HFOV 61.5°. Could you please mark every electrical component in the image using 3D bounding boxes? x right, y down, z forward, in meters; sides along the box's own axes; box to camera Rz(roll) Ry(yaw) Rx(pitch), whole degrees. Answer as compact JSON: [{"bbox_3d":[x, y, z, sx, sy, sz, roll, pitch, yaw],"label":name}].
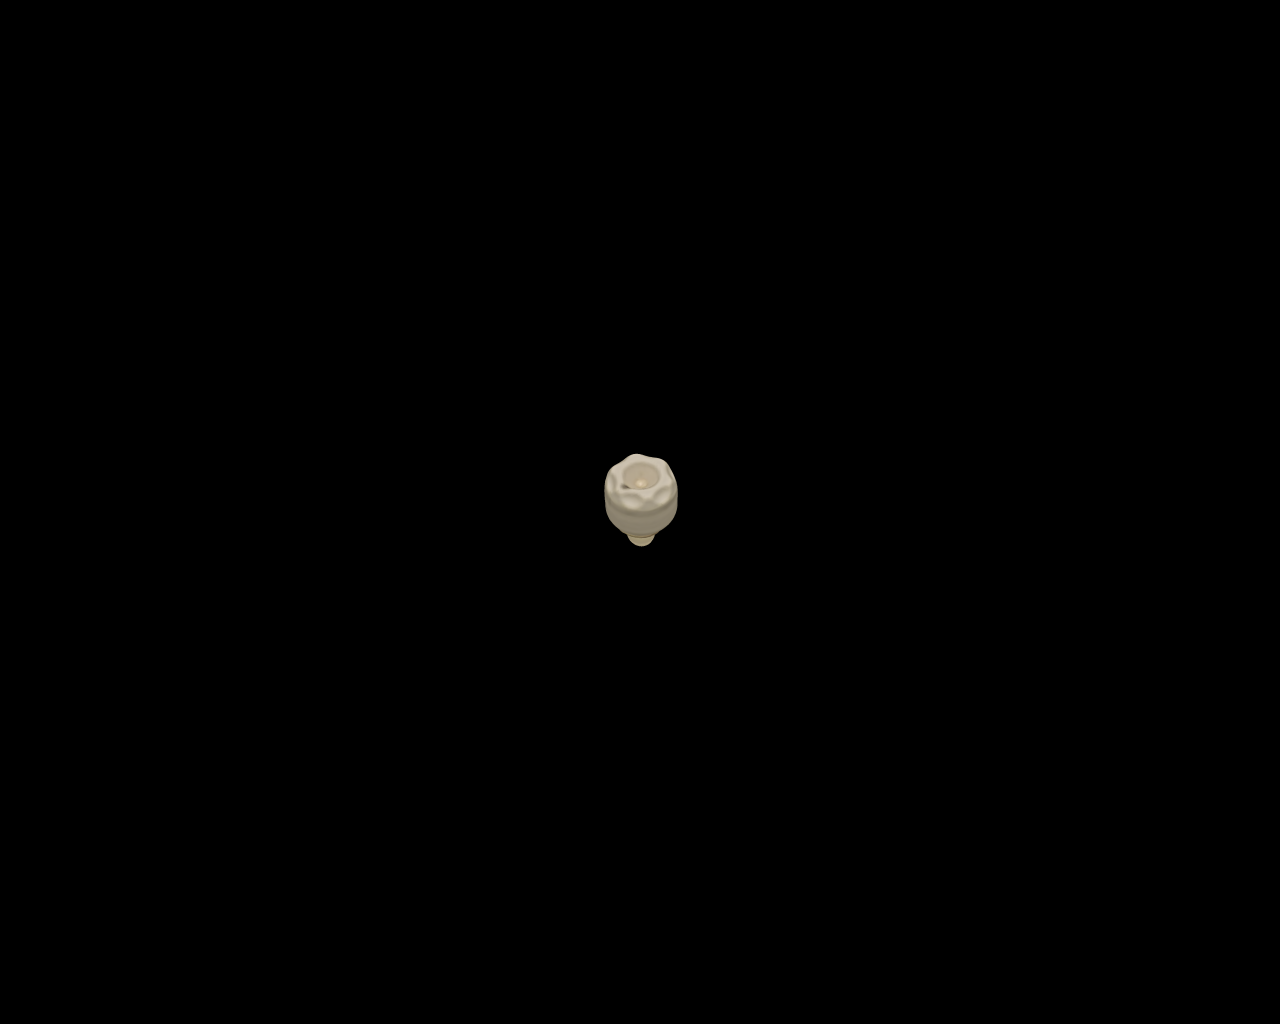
[{"bbox_3d":[0.001,-0.003,0.650,0.043,0.043,0.062,0,-40,0],"label":"electrical component"}]
